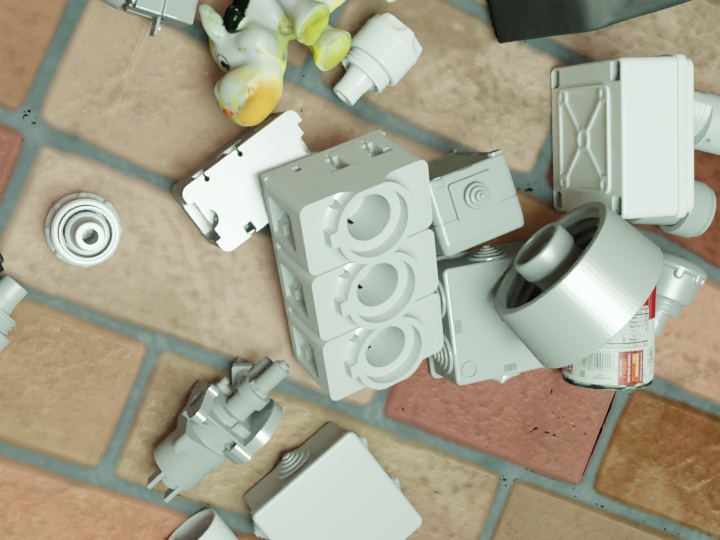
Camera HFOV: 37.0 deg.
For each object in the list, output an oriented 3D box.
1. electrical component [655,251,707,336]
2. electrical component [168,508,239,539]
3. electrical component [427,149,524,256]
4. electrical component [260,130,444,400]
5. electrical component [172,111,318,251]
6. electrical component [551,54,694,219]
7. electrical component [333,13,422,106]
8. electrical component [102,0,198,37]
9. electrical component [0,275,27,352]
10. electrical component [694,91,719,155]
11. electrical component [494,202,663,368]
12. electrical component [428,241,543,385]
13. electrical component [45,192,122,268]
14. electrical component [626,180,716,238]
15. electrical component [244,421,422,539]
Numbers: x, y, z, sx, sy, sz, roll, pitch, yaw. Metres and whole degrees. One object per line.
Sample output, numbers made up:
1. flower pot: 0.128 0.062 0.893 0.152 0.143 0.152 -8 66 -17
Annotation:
1. electrical component: 0.231 0.019 0.818 0.048 0.048 0.062 19 97 -19
2. electrical component: -0.092 0.207 0.731 0.043 0.043 0.081 -38 106 -11
3. electrical component: 0.066 -0.043 0.727 0.062 0.096 0.061 -22 103 -15
4. electrical component: 0.000 0.000 0.694 0.089 0.062 0.150 -23 127 -22
5. electrical component: -0.072 -0.059 0.702 0.089 0.056 0.050 -39 106 -11
6. electrical component: 0.181 -0.092 0.754 0.056 0.109 0.108 -4 97 -15
7. electrical component: 0.008 -0.139 0.726 0.043 0.043 0.062 43 83 -18
8. electrical component: -0.132 -0.182 0.675 0.055 0.048 0.066 13 92 -27
9. electrical component: -0.234 0.031 0.665 0.048 0.048 0.062 45 75 -17
10. electrical component: 0.261 -0.112 0.812 0.081 0.043 0.043 10 93 -19
11. electrical component: 0.135 0.003 0.699 0.060 0.108 0.108 42 82 -12
12. electrical component: 0.094 0.031 0.770 0.100 0.048 0.099 -10 99 -17
13. electrical component: -0.171 -0.023 0.670 0.048 0.062 0.048 -2 97 -18
14. electrical component: 0.232 -0.050 0.809 0.055 0.045 0.045 13 92 -19
15. electrical component: -0.021 0.166 0.747 0.100 0.048 0.099 -40 106 -11
